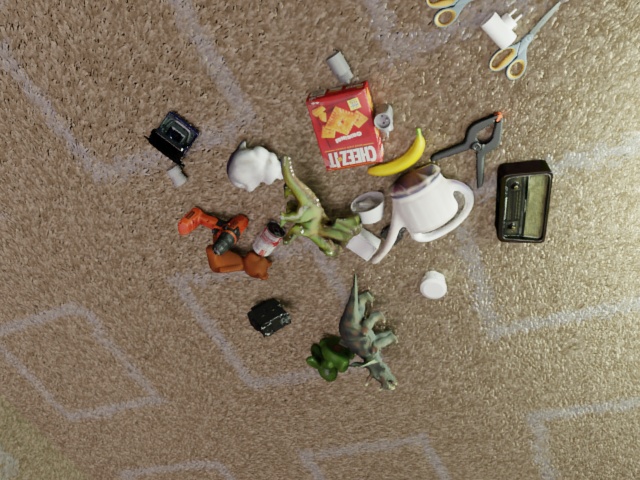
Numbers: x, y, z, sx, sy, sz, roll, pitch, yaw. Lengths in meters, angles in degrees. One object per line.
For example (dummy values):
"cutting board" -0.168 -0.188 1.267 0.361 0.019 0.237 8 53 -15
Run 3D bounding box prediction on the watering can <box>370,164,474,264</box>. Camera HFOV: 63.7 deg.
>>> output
"watering can" 0.260 -0.077 1.452 0.346 0.106 0.221 -29 115 7

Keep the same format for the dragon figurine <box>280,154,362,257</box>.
"dragon figurine" 0.005 -0.075 1.485 0.243 0.125 0.400 10 144 7

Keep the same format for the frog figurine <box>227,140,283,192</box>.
"frog figurine" -0.181 -0.199 1.475 0.160 0.124 0.136 25 105 8
